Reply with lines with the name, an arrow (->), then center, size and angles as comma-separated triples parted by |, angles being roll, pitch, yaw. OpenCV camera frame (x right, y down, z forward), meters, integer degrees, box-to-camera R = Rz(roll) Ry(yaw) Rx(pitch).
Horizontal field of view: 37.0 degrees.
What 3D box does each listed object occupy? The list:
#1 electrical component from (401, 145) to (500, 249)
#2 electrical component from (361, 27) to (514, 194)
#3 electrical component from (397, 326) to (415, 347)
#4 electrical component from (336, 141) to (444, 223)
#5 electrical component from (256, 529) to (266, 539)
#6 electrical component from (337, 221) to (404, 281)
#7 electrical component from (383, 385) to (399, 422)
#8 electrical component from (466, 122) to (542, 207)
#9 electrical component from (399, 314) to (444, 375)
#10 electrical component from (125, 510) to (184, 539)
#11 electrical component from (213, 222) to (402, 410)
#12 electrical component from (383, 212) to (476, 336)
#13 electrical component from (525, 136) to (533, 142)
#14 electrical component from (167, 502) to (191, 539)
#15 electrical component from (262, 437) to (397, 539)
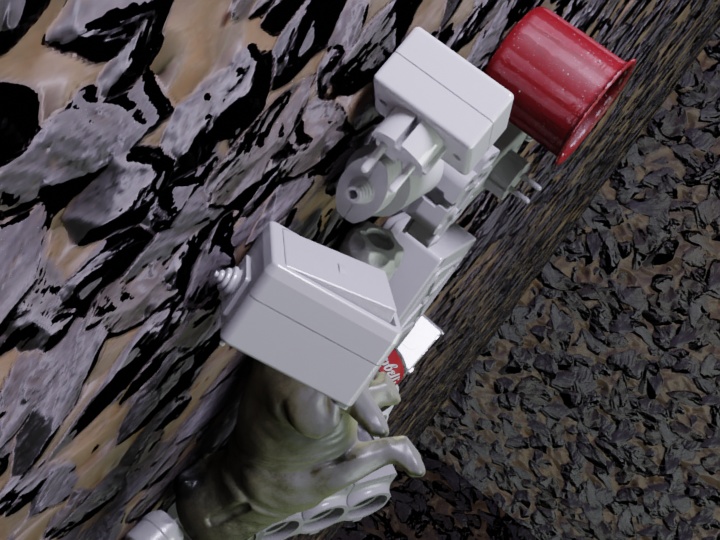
electrical component -> 0.045, -0.062, 0.704 | 0.078, 0.057, 0.058 | -57, 168, 26
electrical component -> 0.033, -0.076, 0.579 | 0.076, 0.066, 0.047 | -51, 170, -8
electrical component -> 0.022, 0.068, 1.087 | 0.078, 0.040, 0.040 | -52, 169, 7
electrical component -> 0.014, -0.055, 0.635 | 0.043, 0.043, 0.081 | -58, 168, 31
electrical component -> -0.127, 0.238, 0.968 | 0.081, 0.064, 0.042 | -41, 166, -41
electrical component -> 0.000, 0.000, 0.760 | 0.043, 0.043, 0.062 | -37, 163, -54
electrical component -> -0.005, 0.147, 1.126 | 0.108, 0.060, 0.108 | -41, 155, -24
electrical component -> 0.110, -0.082, 0.861 | 0.083, 0.076, 0.047 | -44, 167, -34
electrical component -> 0.040, 0.079, 1.163 | 0.061, 0.061, 0.096 | -48, 177, -18
electrical component -> -0.163, 0.209, 0.799 | 0.061, 0.035, 0.035 | -42, 166, -30
electrical component -> -0.031, 0.017, 0.571 | 0.061, 0.096, 0.061 | -55, -162, 17
electrical component -> 0.035, 0.007, 0.893 | 0.108, 0.056, 0.109 | -56, 169, 21
electrical component -> 0.168, -0.147, 0.985 | 0.040, 0.040, 0.078 | -44, 168, -35
electrical component -> -0.121, 0.202, 0.910 | 0.089, 0.050, 0.055 | -43, 166, -39
electrical component -> -0.049, 0.220, 1.067 | 0.150, 0.061, 0.089 | -9, 146, -30
